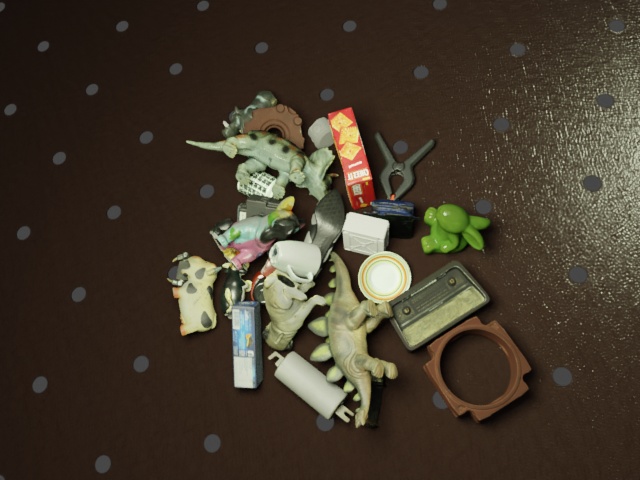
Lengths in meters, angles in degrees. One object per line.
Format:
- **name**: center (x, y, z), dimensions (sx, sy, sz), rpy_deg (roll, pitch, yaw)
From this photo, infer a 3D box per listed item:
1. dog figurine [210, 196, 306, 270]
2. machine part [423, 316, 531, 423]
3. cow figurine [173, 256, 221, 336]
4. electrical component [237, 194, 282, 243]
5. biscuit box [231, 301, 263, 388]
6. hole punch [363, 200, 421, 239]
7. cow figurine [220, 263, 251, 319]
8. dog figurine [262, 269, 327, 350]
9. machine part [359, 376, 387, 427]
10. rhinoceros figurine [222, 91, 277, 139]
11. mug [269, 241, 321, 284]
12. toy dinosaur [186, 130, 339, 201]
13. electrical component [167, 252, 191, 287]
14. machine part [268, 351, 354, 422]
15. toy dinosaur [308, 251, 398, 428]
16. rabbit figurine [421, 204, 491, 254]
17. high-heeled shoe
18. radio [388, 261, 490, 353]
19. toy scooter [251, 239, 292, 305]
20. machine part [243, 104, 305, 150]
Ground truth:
- **dog figurine**: center (-0.150, -0.027, 1.344), dimensions (0.219, 0.192, 0.108), rpy_deg (-30, 113, -14)
- **machine part**: center (0.357, 0.293, 1.228), dimensions (0.201, 0.087, 0.201), rpy_deg (-31, 71, -3)
- **cow figurine**: center (-0.308, 0.136, 1.374), dimensions (0.127, 0.085, 0.195), rpy_deg (-9, 83, -15)
- **electrical component**: center (-0.152, -0.057, 1.414), dimensions (0.134, 0.058, 0.114), rpy_deg (10, 111, 7)
- **biscuit box**: center (-0.176, 0.250, 1.297), dimensions (0.059, 0.063, 0.202), rpy_deg (0, 95, 10)
- **hole punch**: center (0.187, -0.070, 1.371), dimensions (0.142, 0.115, 0.092), rpy_deg (8, 64, 11)
- **cow figurine**: center (-0.219, 0.112, 1.374), dimensions (0.068, 0.098, 0.167), rpy_deg (-6, 70, 14)
- **dog figurine**: center (-0.102, 0.175, 1.275), dimensions (0.190, 0.172, 0.121), rpy_deg (-54, 28, 15)
- **machine part**: center (0.116, 0.368, 1.265), dimensions (0.084, 0.039, 0.139), rpy_deg (3, 69, 1)
- **rhinoceros figurine**: center (-0.201, -0.356, 1.549), dimensions (0.112, 0.073, 0.190), rpy_deg (40, 81, 18)
- **mug**: center (-0.061, 0.051, 1.249), dimensions (0.107, 0.081, 0.109), rpy_deg (14, 51, -31)
- **toy dinosaur**: center (-0.124, -0.219, 1.401), dimensions (0.405, 0.131, 0.192), rpy_deg (29, 39, 1)
- **electrical component**: center (-0.357, 0.086, 1.431), dimensions (0.078, 0.045, 0.102), rpy_deg (9, 72, 13)
- **machine part**: center (-0.021, 0.343, 1.273), dimensions (0.243, 0.079, 0.079), rpy_deg (34, 79, 19)
- **toy dinosaur**: center (0.066, 0.202, 1.261), dimensions (0.199, 0.105, 0.471), rpy_deg (-24, 50, 31)
- **rabbit figurine**: center (0.323, -0.025, 1.300), dimensions (0.159, 0.170, 0.121), rpy_deg (17, 75, 15)
- **high-heeled shoe**: center (-0.003, -0.004, 1.387), dimensions (0.086, 0.145, 0.249), rpy_deg (24, 60, -5)
- **radio**: center (0.276, 0.159, 1.294), dimensions (0.230, 0.073, 0.131), rpy_deg (-32, 69, -4)
- **toy scooter**: center (-0.119, 0.075, 1.371), dimensions (0.075, 0.135, 0.183), rpy_deg (28, 95, -14)
- **machine part**: center (-0.126, -0.286, 1.482), dimensions (0.179, 0.056, 0.179), rpy_deg (-1, 99, -6)
